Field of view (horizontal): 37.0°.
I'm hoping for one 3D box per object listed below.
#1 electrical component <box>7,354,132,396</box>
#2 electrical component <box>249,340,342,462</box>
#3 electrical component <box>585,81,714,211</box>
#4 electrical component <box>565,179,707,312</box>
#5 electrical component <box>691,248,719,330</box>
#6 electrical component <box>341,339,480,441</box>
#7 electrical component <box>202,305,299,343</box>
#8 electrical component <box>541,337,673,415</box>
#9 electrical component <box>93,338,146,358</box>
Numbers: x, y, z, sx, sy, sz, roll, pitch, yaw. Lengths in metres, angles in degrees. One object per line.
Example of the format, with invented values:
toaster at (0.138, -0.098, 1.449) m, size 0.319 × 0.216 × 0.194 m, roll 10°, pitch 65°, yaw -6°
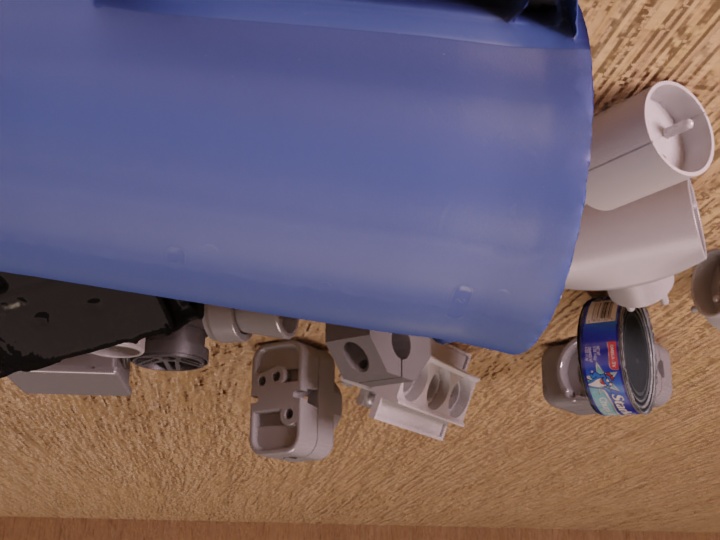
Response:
electrical component at (-0.229, 0.067, 0.855) m, size 0.100 × 0.048 × 0.099 m, roll 2°, pitch 162°, yaw -4°
electrical component at (-0.054, 0.113, 0.913) m, size 0.054 × 0.095 × 0.059 m, roll -11°, pitch 159°, yaw 32°
electrical component at (0.115, -0.050, 0.491) m, size 0.043 × 0.043 × 0.081 m, roll 12°, pitch 159°, yaw -31°
electrical component at (0.146, -0.007, 0.578) m, size 0.077 × 0.043 × 0.079 m, roll -12°, pitch 130°, yaw 21°
electrical component at (0.247, 0.018, 0.694) m, size 0.077 × 0.044 × 0.079 m, roll 7°, pitch 161°, yaw -20°
electrical component at (0.041, 0.091, 0.891) m, size 0.063 × 0.078 × 0.121 m, roll 15°, pitch 173°, yaw 34°
electrical component at (-0.074, 0.026, 0.732) m, size 0.055 × 0.045 × 0.045 m, roll -5°, pitch 161°, yaw 17°
electrical component at (0.202, 0.086, 0.891) m, size 0.095 × 0.053 × 0.059 m, roll -13°, pitch 158°, yaw 35°
electrical component at (-0.171, 0.035, 0.760) m, size 0.040 × 0.046 × 0.040 m, roll 1°, pitch 162°, yaw 0°
